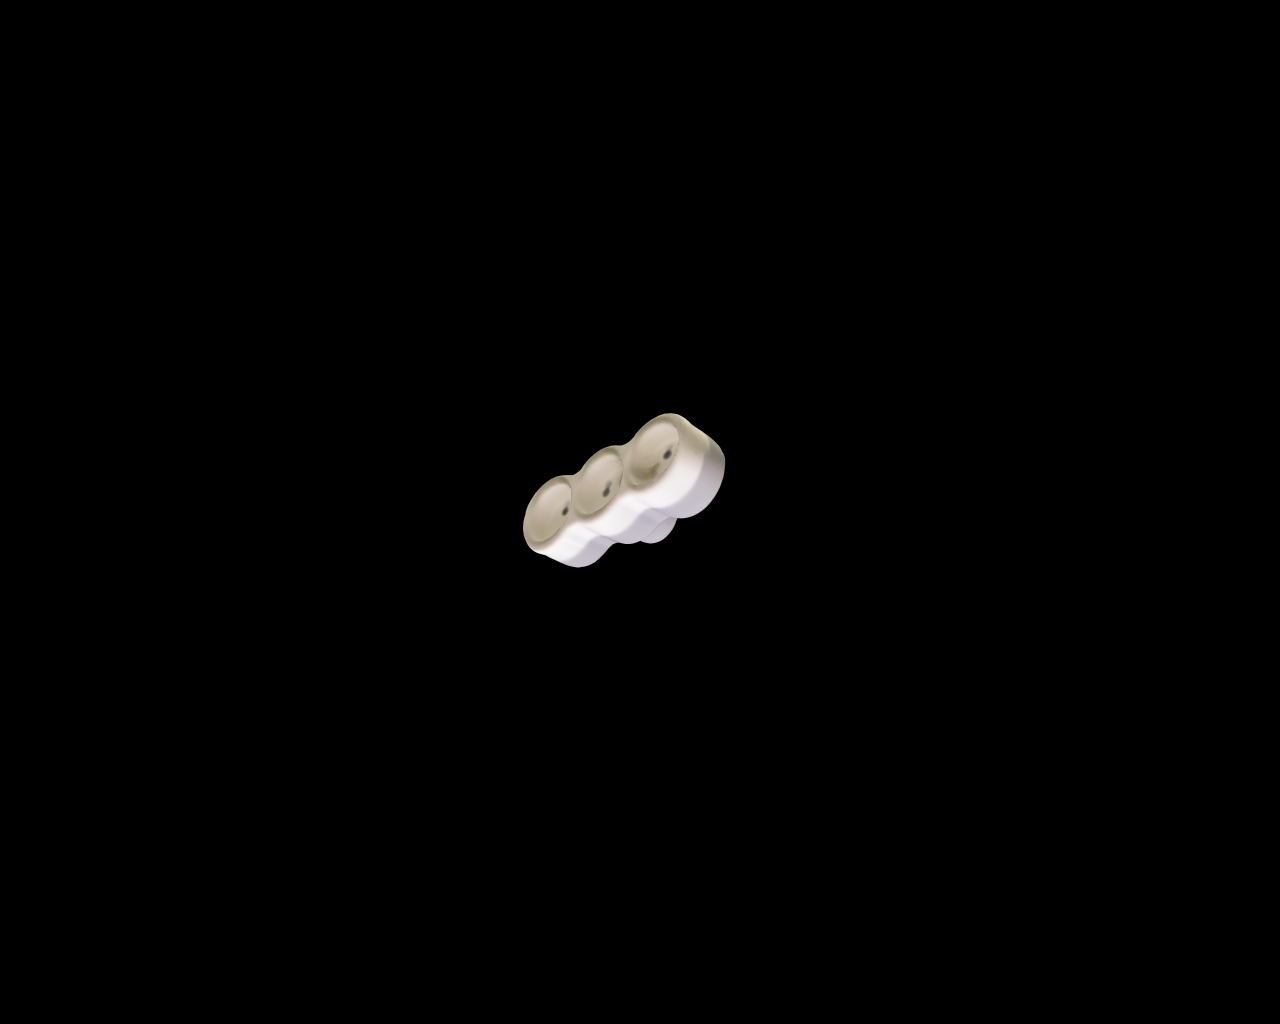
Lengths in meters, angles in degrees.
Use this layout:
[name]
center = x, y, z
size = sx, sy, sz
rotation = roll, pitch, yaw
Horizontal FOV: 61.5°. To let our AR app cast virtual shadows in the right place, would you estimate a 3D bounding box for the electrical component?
[electrical component]
center = 0.001, -0.003, 0.650
size = 0.138, 0.052, 0.073
rotation = -27, -42, 36
